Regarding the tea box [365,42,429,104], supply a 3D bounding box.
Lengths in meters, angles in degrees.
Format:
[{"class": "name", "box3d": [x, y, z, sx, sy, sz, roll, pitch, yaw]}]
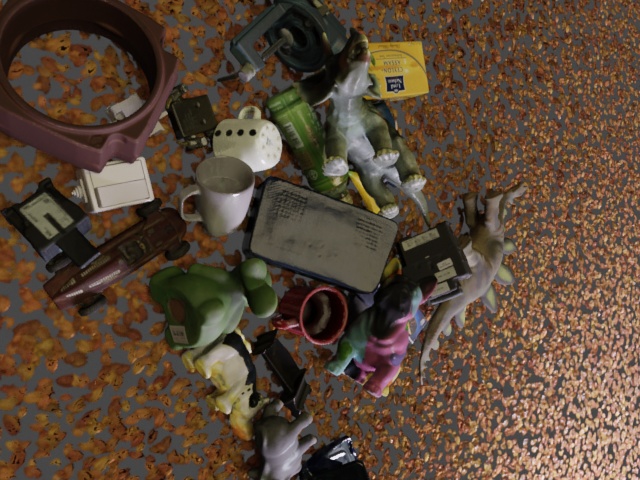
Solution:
[{"class": "tea box", "box3d": [0.109, -0.299, 0.965, 0.169, 0.068, 0.098, -17, 100, -33]}]

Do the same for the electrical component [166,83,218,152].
[{"class": "electrical component", "box3d": [-0.188, -0.176, 0.783, 0.078, 0.045, 0.102, -18, 101, -31]}]

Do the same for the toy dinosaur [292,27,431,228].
[{"class": "toy dinosaur", "box3d": [0.082, -0.160, 0.869, 0.404, 0.131, 0.192, 41, 34, -58]}]

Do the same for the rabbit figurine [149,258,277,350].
[{"class": "rabbit figurine", "box3d": [-0.133, 0.070, 0.776, 0.170, 0.159, 0.121, -25, 95, -46]}]

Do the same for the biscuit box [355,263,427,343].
[{"class": "biscuit box", "box3d": [0.113, 0.098, 0.977, 0.059, 0.063, 0.202, -49, 115, -25]}]

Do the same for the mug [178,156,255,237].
[{"class": "mug", "box3d": [-0.150, -0.051, 0.772, 0.109, 0.081, 0.107, -26, 148, -33]}]

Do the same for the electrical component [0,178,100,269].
[{"class": "electrical component", "box3d": [-0.323, -0.012, 0.668, 0.119, 0.048, 0.075, 42, 65, -1]}]

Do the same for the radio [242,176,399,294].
[{"class": "radio", "box3d": [-0.002, -0.003, 0.856, 0.229, 0.073, 0.131, 19, 81, -13]}]

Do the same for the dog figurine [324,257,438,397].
[{"class": "dog figurine", "box3d": [0.111, 0.144, 0.897, 0.219, 0.109, 0.191, -60, 162, -5]}]

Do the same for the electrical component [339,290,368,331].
[{"class": "electrical component", "box3d": [0.054, 0.134, 0.962, 0.094, 0.021, 0.063, 42, 69, -28]}]

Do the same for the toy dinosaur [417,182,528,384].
[{"class": "toy dinosaur", "box3d": [0.300, 0.062, 1.079, 0.471, 0.105, 0.198, -49, 119, -18]}]

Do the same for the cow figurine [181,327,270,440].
[{"class": "cow figurine", "box3d": [-0.128, 0.217, 0.818, 0.098, 0.068, 0.167, -38, 112, -35]}]

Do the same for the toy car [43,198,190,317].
[{"class": "toy car", "box3d": [-0.269, 0.022, 0.729, 0.202, 0.053, 0.089, -37, 113, -29]}]

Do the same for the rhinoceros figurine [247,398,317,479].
[{"class": "rhinoceros figurine", "box3d": [-0.061, 0.333, 0.826, 0.112, 0.073, 0.190, -51, 151, -45]}]

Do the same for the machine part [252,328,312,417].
[{"class": "machine part", "box3d": [-0.058, 0.212, 0.867, 0.138, 0.039, 0.084, 61, 31, -12]}]

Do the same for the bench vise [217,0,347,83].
[{"class": "bench vise", "box3d": [-0.064, -0.334, 0.819, 0.223, 0.129, 0.240, 51, 58, -25]}]

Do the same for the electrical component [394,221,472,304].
[{"class": "electrical component", "box3d": [0.209, 0.047, 0.984, 0.058, 0.115, 0.134, 7, 63, -62]}]

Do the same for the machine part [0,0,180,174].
[{"class": "machine part", "box3d": [-0.290, -0.201, 0.656, 0.201, 0.087, 0.201, 25, 69, -16]}]

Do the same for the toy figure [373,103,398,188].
[{"class": "toy figure", "box3d": [0.119, -0.171, 0.980, 0.058, 0.064, 0.154, -60, 135, -65]}]

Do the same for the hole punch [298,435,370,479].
[{"class": "hole punch", "box3d": [0.028, 0.414, 0.922, 0.116, 0.092, 0.142, -19, 106, -2]}]
